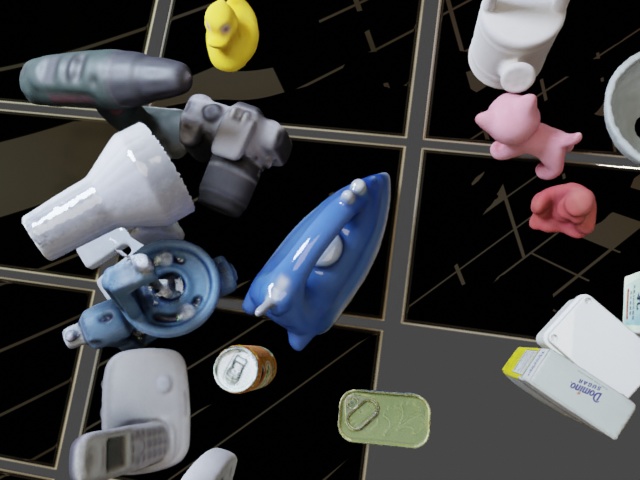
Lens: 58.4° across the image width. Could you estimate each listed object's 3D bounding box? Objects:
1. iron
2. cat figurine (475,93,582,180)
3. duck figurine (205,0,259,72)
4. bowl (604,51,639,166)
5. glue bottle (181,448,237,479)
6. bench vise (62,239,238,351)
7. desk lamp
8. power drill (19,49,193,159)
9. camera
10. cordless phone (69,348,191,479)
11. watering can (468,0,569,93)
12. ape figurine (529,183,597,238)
[{"bbox_3d":[0.006,0.002,0.694,0.118,0.141,0.258,34,85,13],"label":"iron"},{"bbox_3d":[0.256,-0.137,0.703,0.127,0.118,0.067,22,82,11],"label":"cat figurine"},{"bbox_3d":[-0.130,-0.301,0.801,0.077,0.086,0.104,12,80,10],"label":"duck figurine"},{"bbox_3d":[0.428,-0.150,0.706,0.167,0.075,0.167,-1,78,7],"label":"bowl"},{"bbox_3d":[-0.138,0.284,0.639,0.037,0.173,0.078,13,81,10],"label":"glue bottle"},{"bbox_3d":[-0.208,0.078,0.665,0.207,0.220,0.121,-44,77,-3],"label":"bench vise"},{"bbox_3d":[-0.238,-0.025,0.693,0.203,0.214,0.118,-37,76,-1],"label":"desk lamp"},{"bbox_3d":[-0.240,-0.174,0.726,0.229,0.208,0.076,6,79,9],"label":"power drill"},{"bbox_3d":[-0.126,-0.109,0.754,0.143,0.101,0.137,19,82,11],"label":"camera"},{"bbox_3d":[-0.222,0.200,0.660,0.094,0.185,0.147,-9,78,6],"label":"cordless phone"},{"bbox_3d":[0.244,-0.263,0.691,0.101,0.194,0.173,-15,77,4],"label":"watering can"},{"bbox_3d":[0.302,-0.039,0.691,0.076,0.092,0.077,-39,76,-1],"label":"ape figurine"}]
